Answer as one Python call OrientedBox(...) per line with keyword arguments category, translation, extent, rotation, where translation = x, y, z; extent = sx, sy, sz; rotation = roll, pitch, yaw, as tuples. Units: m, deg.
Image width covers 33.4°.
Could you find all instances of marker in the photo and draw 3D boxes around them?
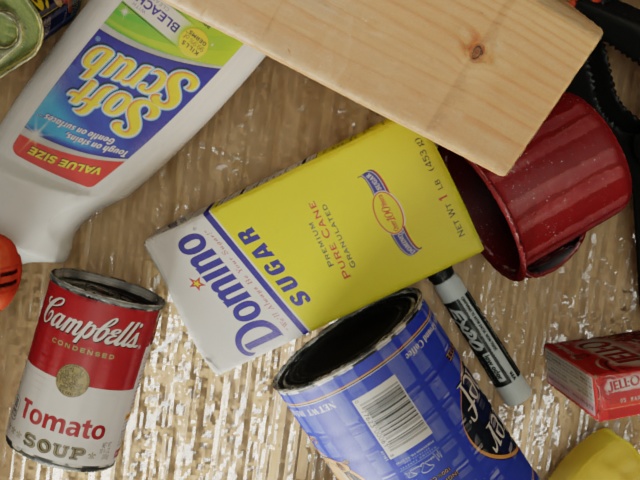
OrientedBox(category="marker", translation=(0.094, 0.051, 0.668), extent=(0.020, 0.020, 0.121), rotation=(-33, 99, -2))

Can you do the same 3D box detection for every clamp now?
OrientedBox(category="clamp", translation=(0.204, -0.051, 0.637), extent=(0.036, 0.165, 0.210), rotation=(-28, 77, -42))

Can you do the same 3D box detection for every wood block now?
OrientedBox(category="wood block", translation=(0.022, -0.125, 0.534), extent=(0.206, 0.090, 0.091), rotation=(25, 111, -19))

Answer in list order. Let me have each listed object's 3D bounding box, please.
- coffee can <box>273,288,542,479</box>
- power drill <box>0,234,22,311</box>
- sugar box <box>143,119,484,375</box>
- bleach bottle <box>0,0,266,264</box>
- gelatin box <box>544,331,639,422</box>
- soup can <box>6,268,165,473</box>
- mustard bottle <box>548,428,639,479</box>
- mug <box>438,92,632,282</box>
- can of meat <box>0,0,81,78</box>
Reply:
OrientedBox(category="coffee can", translation=(0.052, 0.114, 0.627), extent=(0.103, 0.103, 0.140), rotation=(-33, 98, -2))
OrientedBox(category="power drill", translation=(-0.261, 0.069, 0.595), extent=(0.184, 0.057, 0.188), rotation=(11, 102, 15))
OrientedBox(category="sugar box", translation=(-0.004, 0.001, 0.626), extent=(0.176, 0.048, 0.093), rotation=(-27, 98, 4))
OrientedBox(category="bleach bottle", translation=(-0.114, -0.073, 0.611), extent=(0.102, 0.068, 0.251), rotation=(37, 94, -12))
OrientedBox(category="gelatin box", translation=(0.185, 0.079, 0.645), extent=(0.073, 0.089, 0.030), rotation=(-8, 97, -6))
OrientedBox(category="soup can", translation=(-0.137, 0.075, 0.619), extent=(0.068, 0.068, 0.102), rotation=(17, 95, -8))
OrientedBox(category="mustard bottle", translation=(0.138, 0.212, 0.670), extent=(0.191, 0.058, 0.096), rotation=(-38, 98, -1))
OrientedBox(category="mug", translation=(0.131, -0.026, 0.636), extent=(0.081, 0.093, 0.117), rotation=(-29, 127, -8))
OrientedBox(category="can of meat", translation=(-0.181, -0.145, 0.575), extent=(0.057, 0.084, 0.102), rotation=(-29, 108, 16))
